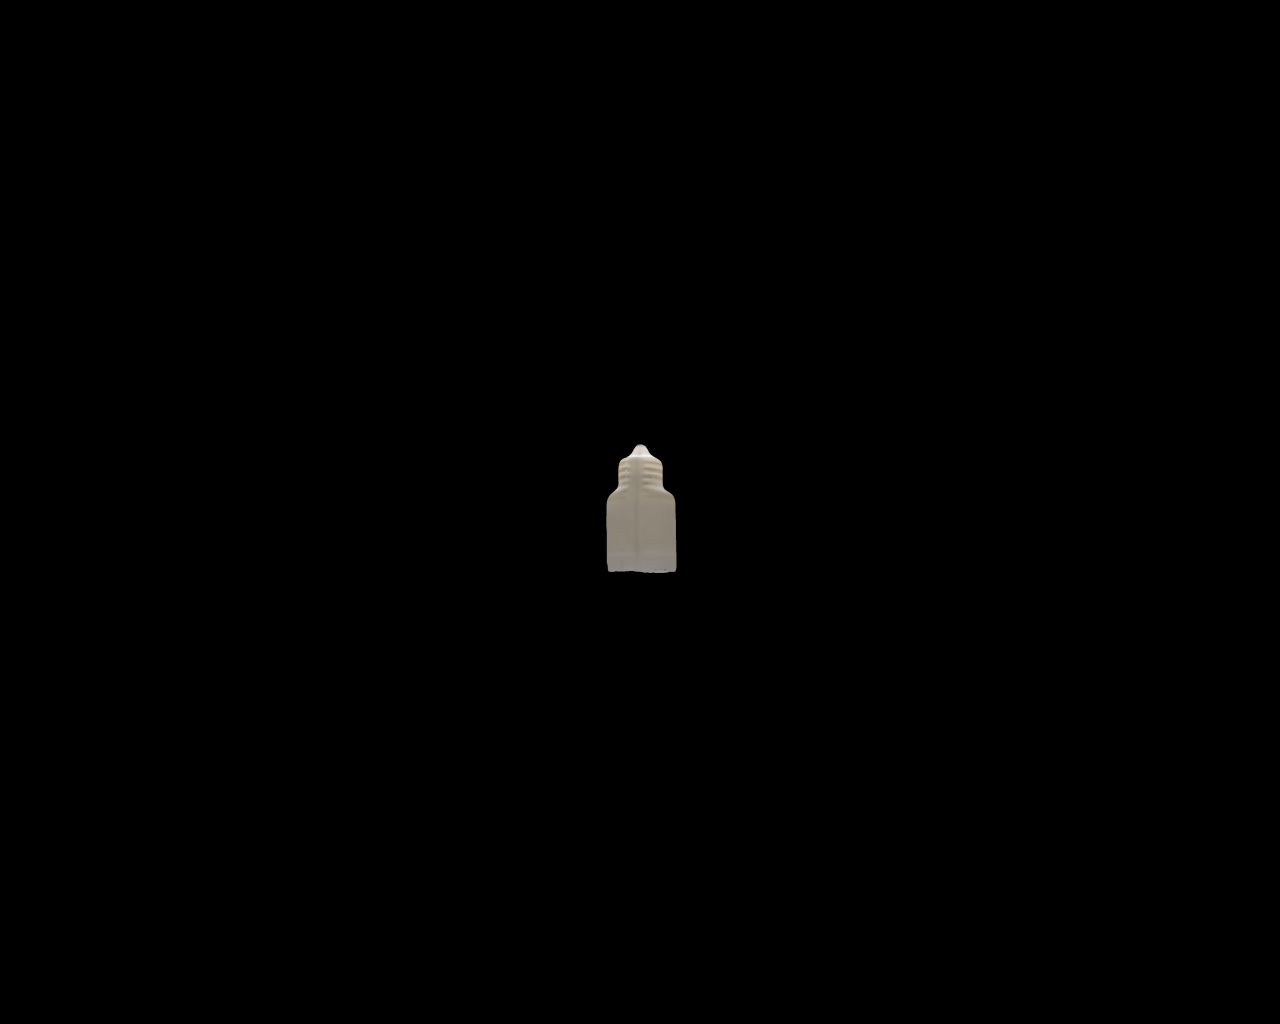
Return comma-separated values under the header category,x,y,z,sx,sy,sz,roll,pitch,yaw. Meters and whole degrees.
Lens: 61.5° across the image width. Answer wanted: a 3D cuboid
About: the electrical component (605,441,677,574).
category,x,y,z,sx,sy,sz,roll,pitch,yaw
electrical component,0.001,-0.003,0.650,0.043,0.081,0.043,0,-4,0
